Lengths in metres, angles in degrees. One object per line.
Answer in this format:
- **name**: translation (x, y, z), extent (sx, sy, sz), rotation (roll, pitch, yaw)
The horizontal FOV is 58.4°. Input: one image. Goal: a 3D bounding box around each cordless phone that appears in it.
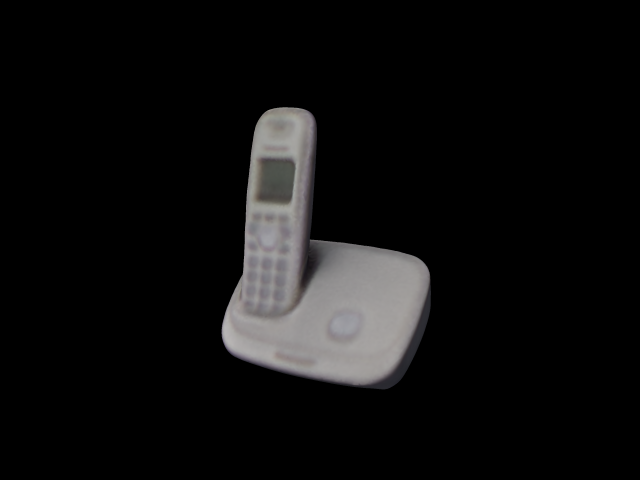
- **cordless phone**: translation (0.004, 0.001, 0.400), extent (0.147, 0.185, 0.094), rotation (6, 13, 27)
